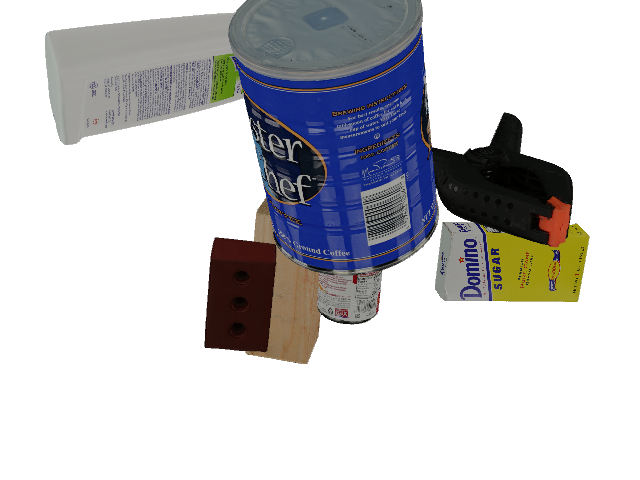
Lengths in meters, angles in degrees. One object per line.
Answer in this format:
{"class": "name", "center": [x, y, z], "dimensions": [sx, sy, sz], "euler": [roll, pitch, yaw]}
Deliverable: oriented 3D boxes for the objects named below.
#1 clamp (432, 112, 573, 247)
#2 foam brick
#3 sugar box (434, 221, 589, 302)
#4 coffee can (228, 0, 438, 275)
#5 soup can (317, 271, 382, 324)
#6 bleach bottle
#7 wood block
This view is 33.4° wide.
{"class": "clamp", "center": [0.106, -0.048, 0.769], "dimensions": [0.164, 0.036, 0.210], "euler": [-6, 25, -14]}
{"class": "foam brick", "center": [-0.064, 0.043, 0.864], "dimensions": [0.053, 0.078, 0.051], "euler": [4, 17, -3]}
{"class": "sugar box", "center": [0.234, 0.027, 1.311], "dimensions": [0.176, 0.093, 0.048], "euler": [-1, 22, -11]}
{"class": "coffee can", "center": [0.011, -0.065, 0.601], "dimensions": [0.103, 0.140, 0.103], "euler": [-6, 41, 5]}
{"class": "soup can", "center": [0.033, 0.028, 1.119], "dimensions": [0.068, 0.102, 0.068], "euler": [3, 28, -2]}
{"class": "bleach bottle", "center": [-0.108, -0.151, 0.933], "dimensions": [0.250, 0.068, 0.103], "euler": [-11, -30, -17]}
{"class": "wood block", "center": [-0.044, 0.050, 1.448], "dimensions": [0.090, 0.206, 0.090], "euler": [9, 22, 7]}
